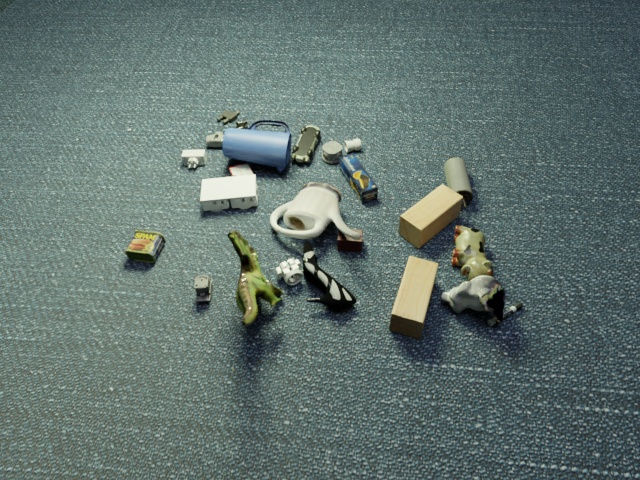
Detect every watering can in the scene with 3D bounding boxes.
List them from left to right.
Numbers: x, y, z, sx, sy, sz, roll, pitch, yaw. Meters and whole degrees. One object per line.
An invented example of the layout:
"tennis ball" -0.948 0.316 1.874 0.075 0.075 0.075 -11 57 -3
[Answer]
"watering can" 0.005 -0.083 1.659 0.348 0.102 0.229 7 48 28

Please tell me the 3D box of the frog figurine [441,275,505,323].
"frog figurine" 0.429 0.154 1.442 0.160 0.136 0.123 11 83 53

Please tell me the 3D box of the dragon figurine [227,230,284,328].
"dragon figurine" -0.206 0.092 1.412 0.122 0.410 0.243 -26 91 1
